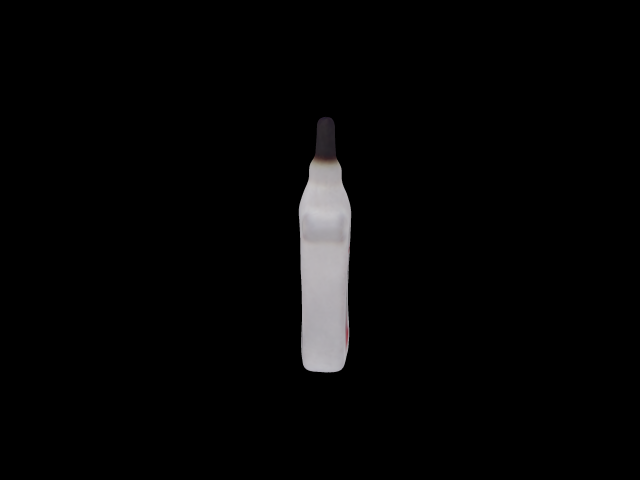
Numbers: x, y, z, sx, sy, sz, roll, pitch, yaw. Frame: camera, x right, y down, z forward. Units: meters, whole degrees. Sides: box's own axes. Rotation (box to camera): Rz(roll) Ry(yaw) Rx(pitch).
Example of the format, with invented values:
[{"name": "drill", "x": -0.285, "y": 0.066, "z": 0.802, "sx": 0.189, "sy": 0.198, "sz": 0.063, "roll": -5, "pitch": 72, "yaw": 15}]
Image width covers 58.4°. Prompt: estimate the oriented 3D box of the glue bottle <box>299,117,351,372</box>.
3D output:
[{"name": "glue bottle", "x": 0.004, "y": 0.001, "z": 0.400, "sx": 0.037, "sy": 0.173, "sz": 0.078, "roll": 0, "pitch": 24, "yaw": 0}]
